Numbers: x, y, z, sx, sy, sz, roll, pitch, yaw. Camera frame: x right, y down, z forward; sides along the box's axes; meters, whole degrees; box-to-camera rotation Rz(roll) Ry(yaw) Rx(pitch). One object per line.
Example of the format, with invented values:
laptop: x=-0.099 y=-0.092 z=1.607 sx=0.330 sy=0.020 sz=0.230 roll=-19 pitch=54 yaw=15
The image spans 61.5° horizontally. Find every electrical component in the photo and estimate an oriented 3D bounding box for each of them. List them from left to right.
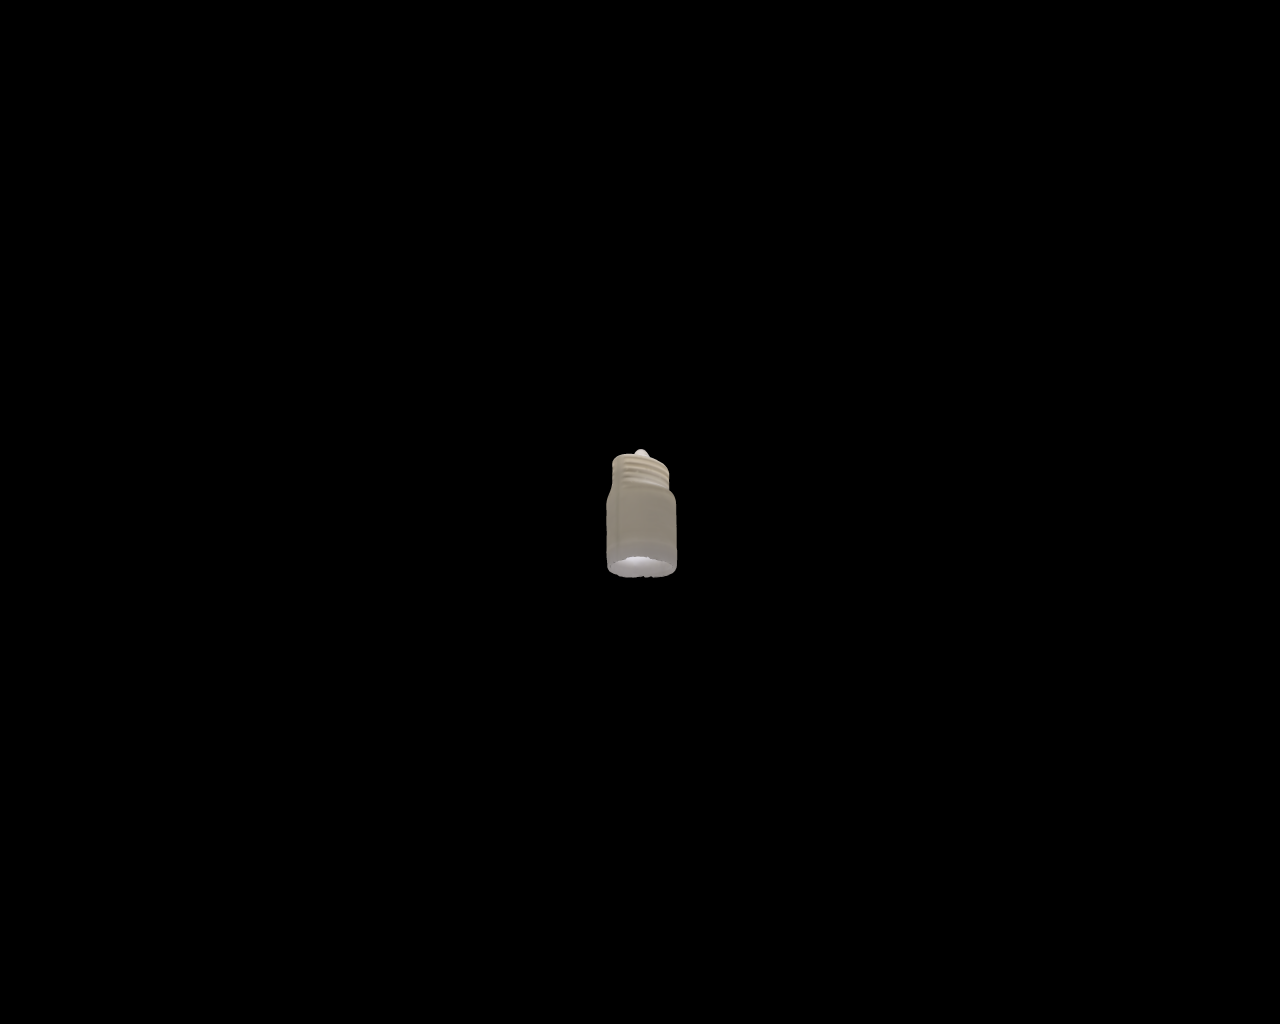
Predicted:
electrical component: x=0.001 y=-0.003 z=0.650 sx=0.043 sy=0.081 sz=0.043 roll=0 pitch=-21 yaw=0
